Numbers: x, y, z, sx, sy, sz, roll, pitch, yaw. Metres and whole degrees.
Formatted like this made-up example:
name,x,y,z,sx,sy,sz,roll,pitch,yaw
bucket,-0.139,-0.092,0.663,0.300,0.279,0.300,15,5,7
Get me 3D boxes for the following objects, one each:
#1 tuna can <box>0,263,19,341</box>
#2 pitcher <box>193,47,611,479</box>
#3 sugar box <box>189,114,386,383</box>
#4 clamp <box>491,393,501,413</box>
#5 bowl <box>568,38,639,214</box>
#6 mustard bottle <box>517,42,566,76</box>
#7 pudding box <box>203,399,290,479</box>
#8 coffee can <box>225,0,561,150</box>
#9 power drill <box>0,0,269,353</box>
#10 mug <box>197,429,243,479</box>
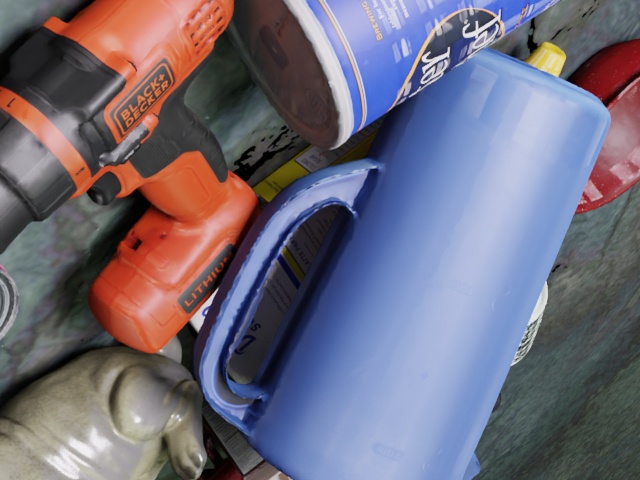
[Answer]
name,x,y,z,sx,sy,sz,roll,pitch,yaw
tuna can,-0.188,0.032,0.500,0.086,0.034,0.086,-30,150,-20
pitcher,0.049,0.016,0.573,0.149,0.145,0.243,3,112,-66
sugar box,-0.004,0.001,0.641,0.176,0.048,0.093,-35,123,-6
clamp,0.070,0.102,0.873,0.164,0.036,0.210,-8,143,0
bowl,0.224,-0.097,0.807,0.162,0.055,0.162,-30,151,-20
mustard bottle,0.106,-0.050,0.724,0.096,0.058,0.192,1,132,-42
pudding box,-0.030,0.124,0.748,0.090,0.114,0.039,-37,119,-8
coffee can,0.035,-0.120,0.485,0.140,0.103,0.103,-34,151,-14
power drill,-0.095,-0.018,0.488,0.184,0.057,0.187,-48,157,-17
mug,-0.039,0.176,0.806,0.081,0.117,0.093,-44,167,11
